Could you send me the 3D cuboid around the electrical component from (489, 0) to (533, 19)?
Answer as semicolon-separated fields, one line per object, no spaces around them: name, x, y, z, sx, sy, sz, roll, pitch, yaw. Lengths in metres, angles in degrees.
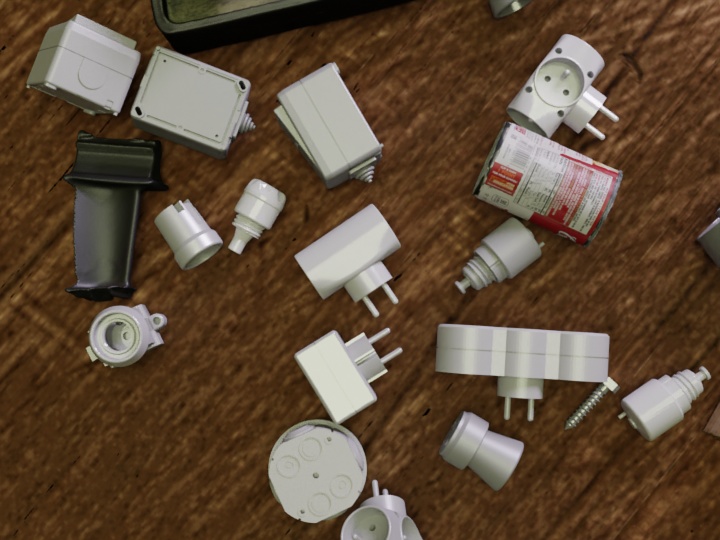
electrical component;0.118;-0.243;0.888;0.045;0.045;0.055;-29;87;-2

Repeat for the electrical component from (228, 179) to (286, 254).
electrical component;-0.088;-0.042;0.882;0.035;0.035;0.061;30;89;1

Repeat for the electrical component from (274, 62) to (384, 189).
electrical component;-0.024;-0.108;0.872;0.061;0.061;0.096;-30;87;-2

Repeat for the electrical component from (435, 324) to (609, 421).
electrical component;0.130;0.084;0.867;0.138;0.052;0.073;4;87;0

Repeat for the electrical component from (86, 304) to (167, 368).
electrical component;-0.191;0.053;0.866;0.066;0.055;0.048;-27;87;-2

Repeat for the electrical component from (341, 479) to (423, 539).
electrical component;0.020;0.205;0.854;0.044;0.077;0.079;-22;48;17

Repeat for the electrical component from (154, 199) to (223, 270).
electrical component;-0.141;-0.029;0.879;0.040;0.040;0.046;-35;83;-2

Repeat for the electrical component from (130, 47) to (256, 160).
electrical component;-0.131;-0.131;0.877;0.096;0.061;0.061;20;85;-7

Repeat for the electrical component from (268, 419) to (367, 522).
electrical component;-0.035;0.161;0.863;0.080;0.051;0.080;0;87;0

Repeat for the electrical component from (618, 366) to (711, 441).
electrical component;0.249;0.105;0.872;0.078;0.040;0.040;-34;88;-2

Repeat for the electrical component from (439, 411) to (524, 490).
electrical component;0.097;0.145;0.867;0.055;0.045;0.045;31;87;2

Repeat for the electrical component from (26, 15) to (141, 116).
electrical component;-0.223;-0.163;0.862;0.062;0.096;0.061;22;87;-28

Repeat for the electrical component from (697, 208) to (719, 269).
electrical component;0.320;-0.037;0.852;0.099;0.099;0.064;-42;82;-2

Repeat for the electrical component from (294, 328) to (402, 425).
electrical component;-0.003;0.076;0.869;0.077;0.047;0.065;-32;87;-2

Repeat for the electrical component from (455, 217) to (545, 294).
electrical component;0.112;-0.009;0.878;0.078;0.040;0.040;-38;88;-2

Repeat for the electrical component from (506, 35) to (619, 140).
electrical component;0.175;-0.139;0.883;0.079;0.044;0.077;37;87;2

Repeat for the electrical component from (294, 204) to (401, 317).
electrical component;0.000;0.000;0.875;0.077;0.044;0.079;-34;88;-2
